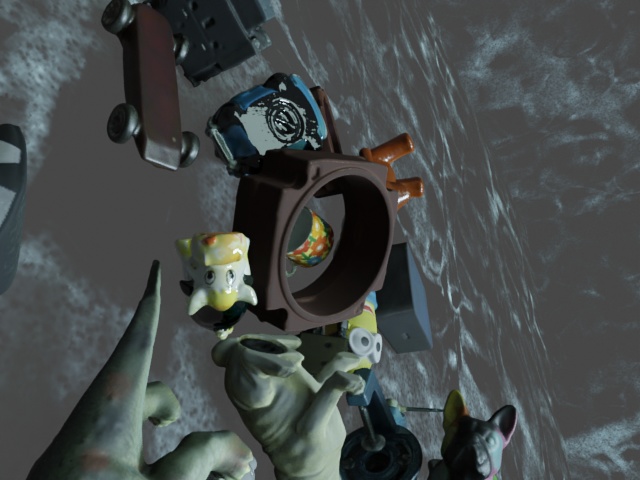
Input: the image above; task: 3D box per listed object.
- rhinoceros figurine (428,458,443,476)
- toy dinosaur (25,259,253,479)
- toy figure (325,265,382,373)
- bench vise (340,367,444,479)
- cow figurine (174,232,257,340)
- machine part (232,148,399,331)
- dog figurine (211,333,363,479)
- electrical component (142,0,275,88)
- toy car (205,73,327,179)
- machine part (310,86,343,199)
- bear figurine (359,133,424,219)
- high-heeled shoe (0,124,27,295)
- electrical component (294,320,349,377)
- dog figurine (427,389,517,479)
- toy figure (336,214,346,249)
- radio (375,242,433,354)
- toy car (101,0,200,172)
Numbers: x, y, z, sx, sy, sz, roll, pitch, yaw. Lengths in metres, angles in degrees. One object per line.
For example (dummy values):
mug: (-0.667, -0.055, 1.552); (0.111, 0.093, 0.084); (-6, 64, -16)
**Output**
rhinoceros figurine: (0.174, 0.432, 0.811); (0.073, 0.112, 0.190); (22, 64, -54)
toy dinosaur: (-0.137, 0.215, 0.358); (0.192, 0.131, 0.404); (0, 68, -63)
toy figure: (0.043, 0.112, 0.784); (0.082, 0.089, 0.180); (10, 48, -19)
bench vise: (0.080, 0.258, 0.721); (0.224, 0.129, 0.240); (-55, 133, -52)
cow figurine: (-0.096, 0.044, 0.496); (0.167, 0.068, 0.098); (139, -54, -76)
machine part: (-0.001, -0.002, 0.639); (0.201, 0.087, 0.200); (-3, 107, -43)
dog figurine: (-0.046, 0.207, 0.570); (0.121, 0.172, 0.190); (-5, 111, -77)
electrical component: (-0.122, -0.259, 0.630); (0.114, 0.134, 0.058); (58, 30, -22)
toy car: (-0.076, -0.130, 0.670); (0.162, 0.103, 0.109); (-38, 104, -34)
machine part: (-0.002, -0.148, 0.831); (0.179, 0.056, 0.179); (-14, 91, -82)
bear figurine: (0.105, -0.082, 0.841); (0.196, 0.132, 0.120); (-93, 166, -69)
high-heeled shoe: (-0.262, 0.004, 0.319); (0.145, 0.086, 0.249); (8, 44, -28)
electrical component: (-0.005, 0.145, 0.668); (0.045, 0.078, 0.102); (89, 5, -55)
dog figurine: (0.191, 0.310, 0.694); (0.191, 0.109, 0.219); (29, 75, -63)
toy figure: (0.060, -0.004, 0.909); (0.064, 0.058, 0.154); (51, 38, -26)
radio: (0.140, 0.105, 0.928); (0.229, 0.073, 0.131); (56, 27, -59)
toy car: (-0.177, -0.158, 0.555); (0.089, 0.053, 0.202); (20, 54, -52)
